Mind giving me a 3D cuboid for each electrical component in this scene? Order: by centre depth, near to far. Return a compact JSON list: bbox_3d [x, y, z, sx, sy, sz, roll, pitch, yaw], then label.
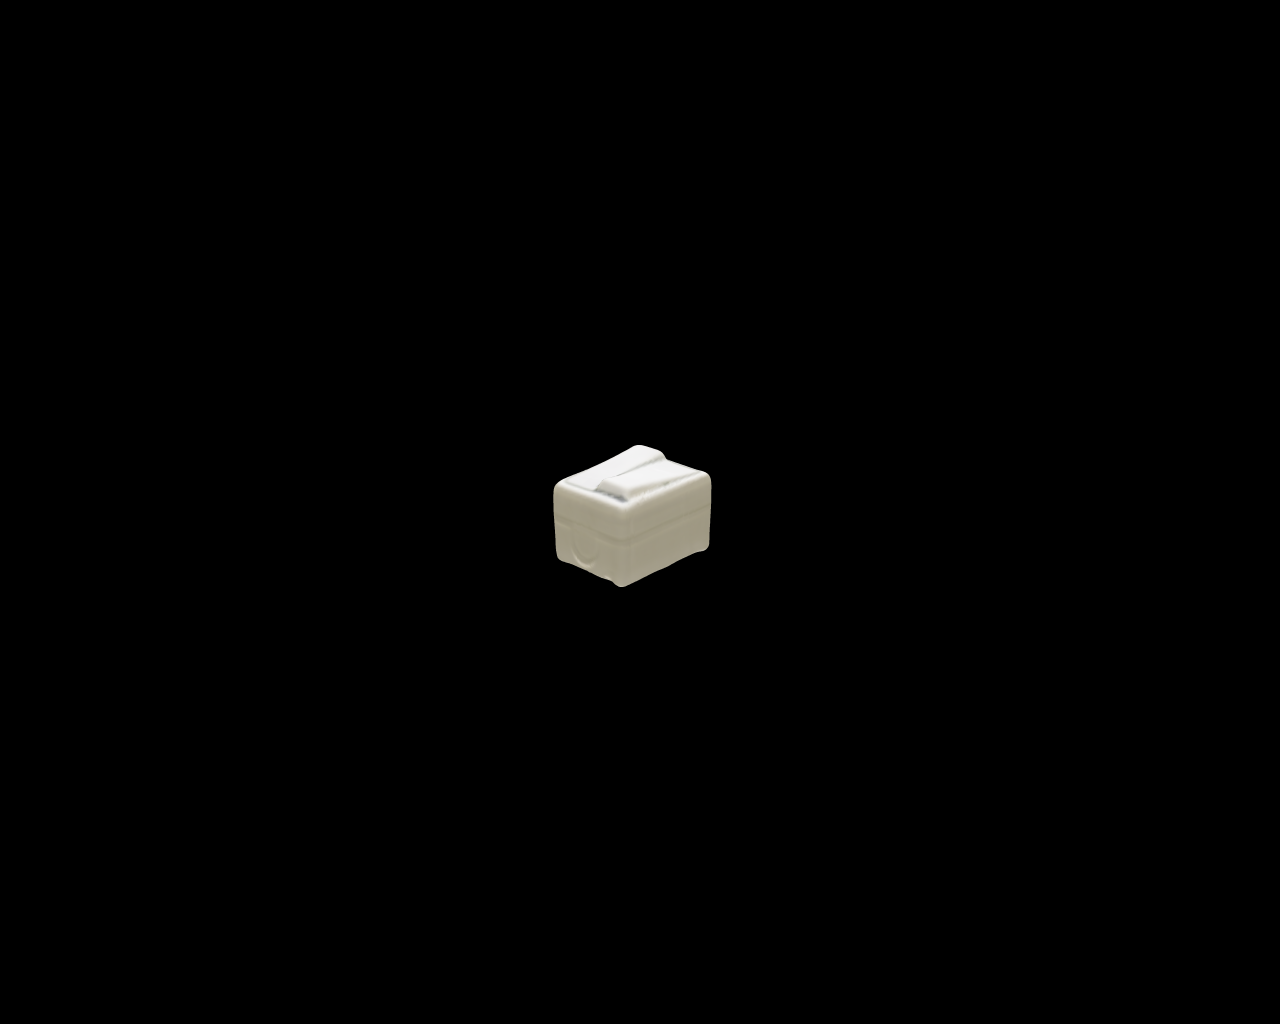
[{"bbox_3d":[0.001,-0.003,0.650,0.062,0.061,0.096,22,32,40],"label":"electrical component"}]
